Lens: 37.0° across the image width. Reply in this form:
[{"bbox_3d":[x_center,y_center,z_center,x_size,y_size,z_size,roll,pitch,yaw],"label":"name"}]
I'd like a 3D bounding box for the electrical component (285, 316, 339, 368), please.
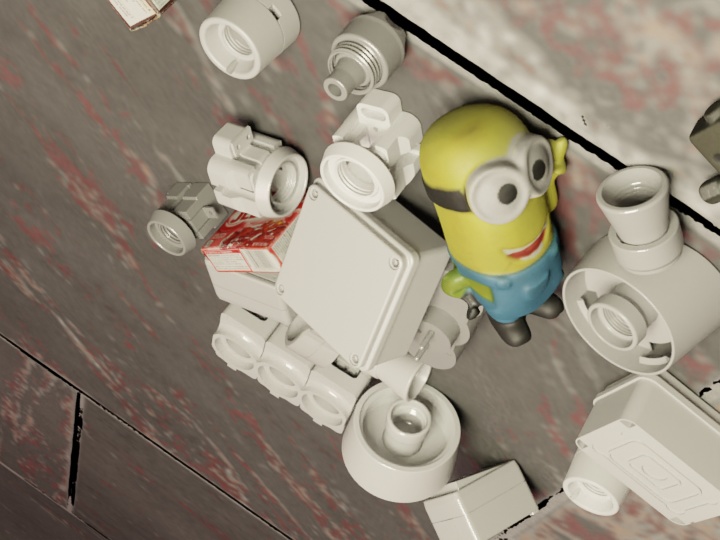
[{"bbox_3d":[0.000,0.048,0.927,0.074,0.052,0.138,32,143,-19],"label":"electrical component"}]

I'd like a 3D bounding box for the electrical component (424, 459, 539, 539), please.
[{"bbox_3d":[0.118,0.217,1.020,0.062,0.096,0.061,-36,78,56],"label":"electrical component"}]

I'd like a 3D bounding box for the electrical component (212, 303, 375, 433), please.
[{"bbox_3d":[-0.062,0.085,1.036,0.150,0.061,0.089,32,148,8],"label":"electrical component"}]

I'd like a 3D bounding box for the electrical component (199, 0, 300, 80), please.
[{"bbox_3d":[-0.077,-0.164,0.738,0.055,0.047,0.055,25,147,18],"label":"electrical component"}]

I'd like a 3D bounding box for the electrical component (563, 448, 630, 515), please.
[{"bbox_3d":[0.204,0.174,0.909,0.055,0.047,0.055,25,147,18],"label":"electrical component"}]

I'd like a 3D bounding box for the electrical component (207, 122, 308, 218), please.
[{"bbox_3d":[-0.079,-0.074,0.849,0.057,0.058,0.078,21,144,28],"label":"electrical component"}]

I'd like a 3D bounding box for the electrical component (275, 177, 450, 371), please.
[{"bbox_3d":[0.000,0.000,0.809,0.109,0.056,0.108,41,126,30],"label":"electrical component"}]

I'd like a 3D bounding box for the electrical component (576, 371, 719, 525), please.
[{"bbox_3d":[0.234,0.133,0.818,0.113,0.057,0.078,38,148,-3],"label":"electrical component"}]

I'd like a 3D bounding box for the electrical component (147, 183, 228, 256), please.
[{"bbox_3d":[-0.157,-0.046,0.962,0.066,0.055,0.048,5,136,40],"label":"electrical component"}]

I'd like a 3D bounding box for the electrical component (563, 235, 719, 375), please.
[{"bbox_3d":[0.191,0.021,0.731,0.099,0.064,0.099,38,152,24],"label":"electrical component"}]

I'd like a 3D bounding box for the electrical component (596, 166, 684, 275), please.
[{"bbox_3d":[0.176,-0.031,0.672,0.045,0.045,0.055,8,139,38],"label":"electrical component"}]

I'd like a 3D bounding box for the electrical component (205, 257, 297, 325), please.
[{"bbox_3d":[-0.077,0.004,0.944,0.096,0.061,0.061,19,144,25],"label":"electrical component"}]

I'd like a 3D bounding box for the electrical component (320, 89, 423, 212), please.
[{"bbox_3d":[0.008,-0.078,0.759,0.058,0.057,0.078,18,144,27],"label":"electrical component"}]

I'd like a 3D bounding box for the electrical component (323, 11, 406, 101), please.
[{"bbox_3d":[0.000,-0.134,0.690,0.043,0.062,0.043,25,146,18],"label":"electrical component"}]

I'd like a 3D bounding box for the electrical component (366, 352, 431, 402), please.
[{"bbox_3d":[0.026,0.085,0.971,0.065,0.044,0.044,28,148,22],"label":"electrical component"}]

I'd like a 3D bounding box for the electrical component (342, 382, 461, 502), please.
[{"bbox_3d":[0.040,0.150,0.984,0.108,0.108,0.060,28,142,13],"label":"electrical component"}]

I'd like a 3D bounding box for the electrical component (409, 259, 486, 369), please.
[{"bbox_3d":[0.063,0.040,0.845,0.052,0.073,0.138,31,148,9],"label":"electrical component"}]
